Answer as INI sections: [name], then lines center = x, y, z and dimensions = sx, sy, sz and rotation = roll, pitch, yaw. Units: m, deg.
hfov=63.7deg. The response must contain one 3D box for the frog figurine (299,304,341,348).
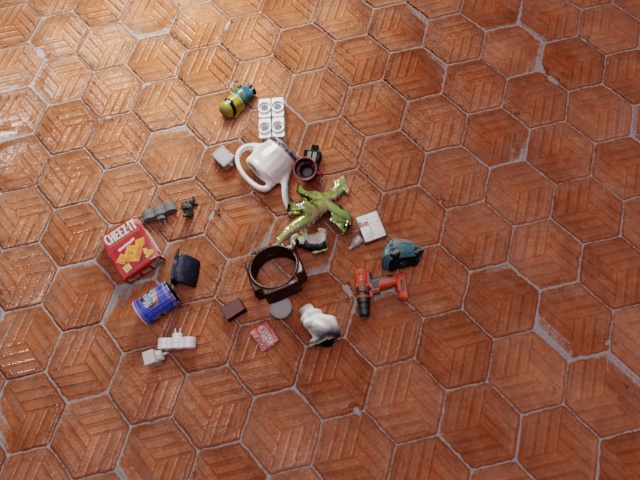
[frog figurine]
center = 0.000, 0.290, 1.826
dimensions = 0.137, 0.120, 0.162
rotation = 0, 57, -31

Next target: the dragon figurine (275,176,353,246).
[dragon figurine]
center = 0.006, -0.097, 1.933
dimensions = 0.243, 0.119, 0.420
rotation = 17, 53, 7

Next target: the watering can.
[watering can]
center = -0.174, -0.271, 2.052
dimensions = 0.348, 0.103, 0.226
rotation = 43, 76, 2
